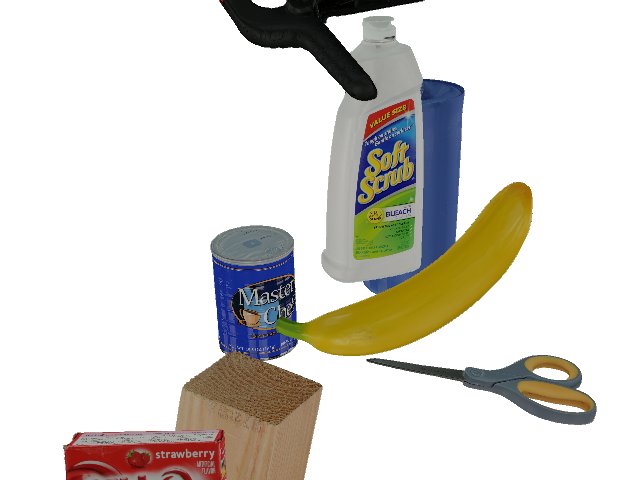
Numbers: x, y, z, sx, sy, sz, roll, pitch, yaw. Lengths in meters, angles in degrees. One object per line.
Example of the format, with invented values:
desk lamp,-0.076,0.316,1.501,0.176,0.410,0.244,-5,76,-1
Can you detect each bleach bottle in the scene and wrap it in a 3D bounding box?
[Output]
bleach bottle,0.050,-0.089,1.034,0.102,0.251,0.068,-9,23,-17

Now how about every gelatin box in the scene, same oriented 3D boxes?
gelatin box,-0.097,0.146,0.601,0.089,0.073,0.030,-2,6,2

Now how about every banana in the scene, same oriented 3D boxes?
banana,0.069,0.024,0.684,0.197,0.070,0.037,-28,-36,-13

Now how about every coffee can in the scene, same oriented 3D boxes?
coffee can,-0.081,0.065,1.335,0.103,0.140,0.103,-2,25,1

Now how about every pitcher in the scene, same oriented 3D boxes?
pitcher,0.105,-0.063,1.235,0.149,0.243,0.145,-6,22,-9

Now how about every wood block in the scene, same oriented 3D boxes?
wood block,-0.072,0.212,0.900,0.090,0.206,0.090,18,22,19

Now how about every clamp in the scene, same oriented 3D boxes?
clamp,0.000,-0.183,0.829,0.172,0.120,0.039,29,-27,20

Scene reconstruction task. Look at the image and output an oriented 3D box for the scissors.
scissors,0.150,0.116,0.962,0.202,0.016,0.096,17,29,16
